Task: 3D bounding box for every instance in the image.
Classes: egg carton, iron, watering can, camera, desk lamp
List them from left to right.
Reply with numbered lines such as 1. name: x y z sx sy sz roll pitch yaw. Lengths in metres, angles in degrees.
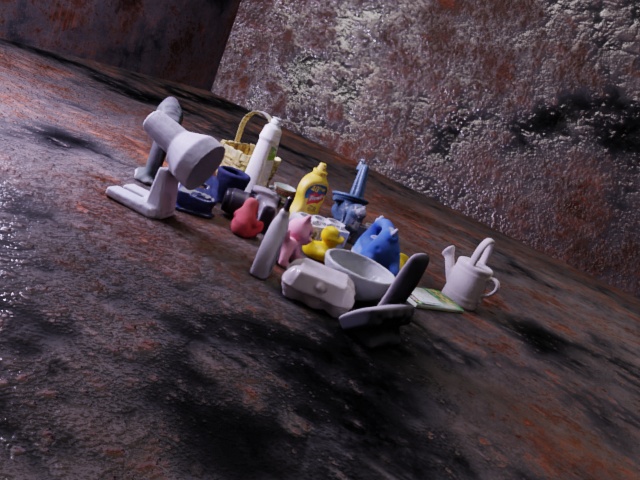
1. desk lamp: -0.327 -0.154 1.229 0.203 0.213 0.118 26 16 11
2. camera: -0.177 -0.098 1.467 0.137 0.101 0.143 19 16 -14
3. egg carton: -0.002 0.093 1.133 0.150 0.069 0.107 22 15 -2
4. iron: 0.155 0.000 1.536 0.119 0.141 0.258 20 16 -12
5. watering can: 0.401 0.078 1.526 0.172 0.194 0.101 26 16 11

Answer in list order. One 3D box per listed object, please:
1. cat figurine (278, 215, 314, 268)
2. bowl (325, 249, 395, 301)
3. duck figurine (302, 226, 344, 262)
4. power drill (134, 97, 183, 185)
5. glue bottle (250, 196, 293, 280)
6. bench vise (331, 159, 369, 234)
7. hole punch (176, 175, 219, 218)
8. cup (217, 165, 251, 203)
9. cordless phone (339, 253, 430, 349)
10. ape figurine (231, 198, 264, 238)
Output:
1. cat figurine: -0.058 -0.007 1.300 0.067 0.118 0.128 27 16 16
2. bowl: 0.079 0.087 1.260 0.167 0.075 0.167 21 15 -6
3. duck figurine: 0.013 0.005 1.421 0.105 0.086 0.077 15 17 -28
4. power drill: -0.403 -0.250 1.452 0.076 0.208 0.229 16 17 -22
5. glue bottle: -0.089 -0.008 1.153 0.037 0.173 0.078 24 15 3
6. bench vise: 0.122 -0.135 1.795 0.122 0.220 0.206 11 19 -37
7. hole punch: -0.296 -0.115 1.374 0.109 0.091 0.101 17 16 -22
8. cup: -0.242 -0.145 1.544 0.092 0.095 0.117 22 15 -5
9. cordless phone: 0.128 0.102 1.070 0.093 0.185 0.148 33 18 32
10. ape figurine: -0.169 -0.056 1.353 0.077 0.092 0.076 30 17 25
